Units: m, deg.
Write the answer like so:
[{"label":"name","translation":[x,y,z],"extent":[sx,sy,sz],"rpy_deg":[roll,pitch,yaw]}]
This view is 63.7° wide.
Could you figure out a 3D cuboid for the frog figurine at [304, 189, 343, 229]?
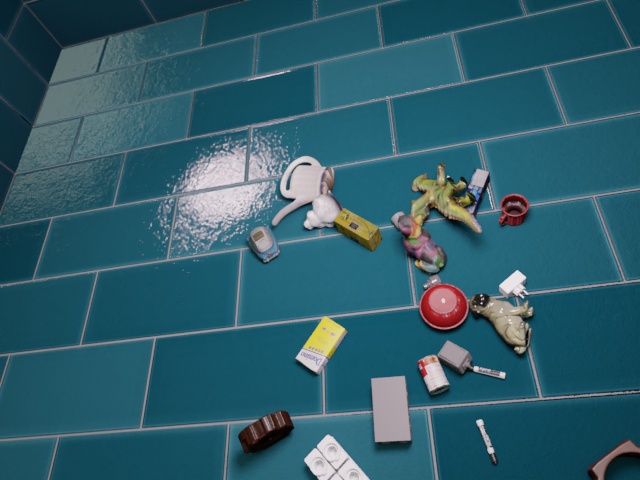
[{"label":"frog figurine","translation":[0.006,-0.101,2.002],"extent":[0.160,0.134,0.125],"rpy_deg":[-36,40,-7]}]

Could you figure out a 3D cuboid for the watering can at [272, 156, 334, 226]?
[{"label":"watering can","translation":[-0.063,-0.198,2.098],"extent":[0.224,0.102,0.355],"rpy_deg":[5,61,19]}]

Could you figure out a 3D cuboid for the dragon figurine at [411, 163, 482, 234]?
[{"label":"dragon figurine","translation":[0.431,-0.121,1.881],"extent":[0.239,0.121,0.420],"rpy_deg":[-44,36,33]}]
